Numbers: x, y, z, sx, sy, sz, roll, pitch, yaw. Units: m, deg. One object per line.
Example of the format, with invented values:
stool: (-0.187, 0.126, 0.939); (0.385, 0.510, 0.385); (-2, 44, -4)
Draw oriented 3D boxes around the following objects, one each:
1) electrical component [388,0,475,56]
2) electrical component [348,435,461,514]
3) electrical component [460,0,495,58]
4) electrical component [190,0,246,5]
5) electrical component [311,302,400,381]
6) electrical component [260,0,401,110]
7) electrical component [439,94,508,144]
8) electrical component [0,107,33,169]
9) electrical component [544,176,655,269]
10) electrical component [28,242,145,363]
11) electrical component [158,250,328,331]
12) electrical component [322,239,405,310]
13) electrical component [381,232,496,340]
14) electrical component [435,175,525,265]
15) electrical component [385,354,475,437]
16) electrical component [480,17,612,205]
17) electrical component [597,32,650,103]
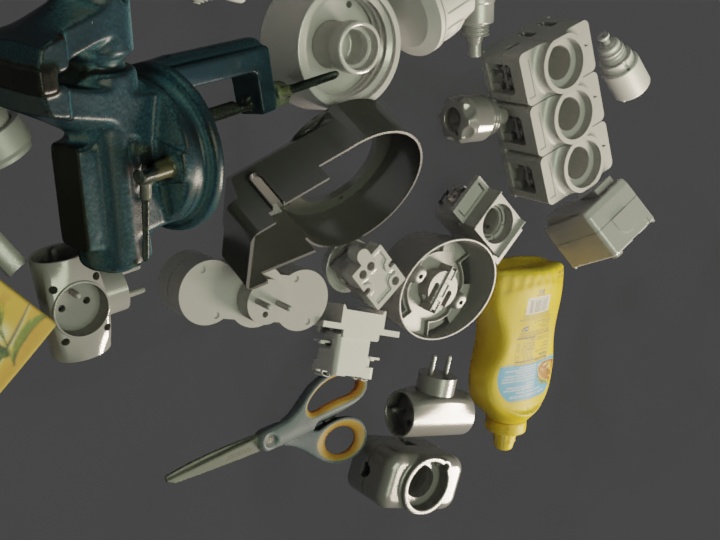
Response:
electrical component: (0.049, -0.219, 0.874); (0.051, 0.080, 0.080); (-38, 123, -29)
electrical component: (0.045, 0.191, 1.006); (0.095, 0.059, 0.053); (11, 96, -39)
electrical component: (0.100, -0.217, 0.942); (0.035, 0.035, 0.061); (-16, 115, -33)
electrical component: (-0.122, -0.241, 0.757); (0.100, 0.048, 0.099); (5, 100, -38)
electrical component: (-0.012, 0.062, 0.927); (0.081, 0.042, 0.063); (11, 86, -35)
electrical component: (-0.017, -0.177, 0.847); (0.108, 0.060, 0.108); (-12, 110, -34)
electrical component: (0.105, -0.137, 0.964); (0.062, 0.043, 0.043); (-10, 109, -37)
electrical component: (-0.248, -0.098, 0.707); (0.045, 0.045, 0.055); (-40, 124, -21)
electrical component: (0.229, -0.047, 1.062); (0.062, 0.096, 0.061); (-41, 97, -20)
electrical component: (-0.194, 0.018, 0.782); (0.079, 0.044, 0.077); (-21, 115, -31)
electrical component: (-0.082, 0.021, 0.849); (0.138, 0.074, 0.052); (6, 100, -38)
electrical component: (0.000, 0.000, 0.916); (0.048, 0.055, 0.066); (-48, 126, -16)
electrical component: (0.067, 0.013, 0.966); (0.099, 0.064, 0.099); (-12, 111, -34)
electrical component: (0.107, -0.048, 0.978); (0.042, 0.064, 0.081); (-52, 127, -11)
electrical component: (0.070, 0.117, 1.012); (0.077, 0.043, 0.079); (4, 101, -38)
electrical component: (0.178, -0.148, 1.003); (0.089, 0.062, 0.150); (-32, 120, -26)
electrical component: (0.255, -0.202, 1.060); (0.040, 0.040, 0.078); (-52, 127, -13)
